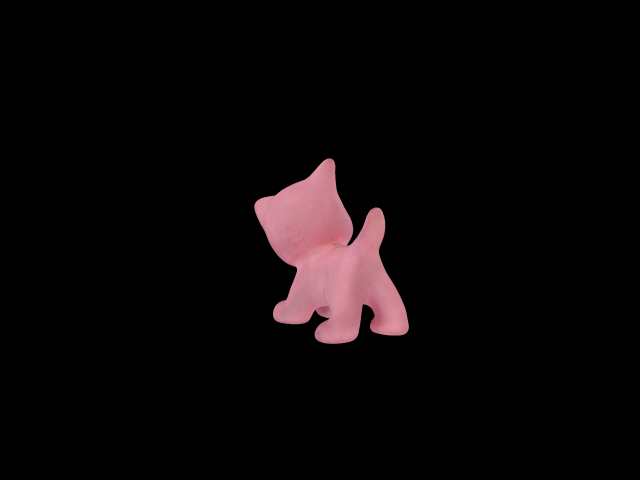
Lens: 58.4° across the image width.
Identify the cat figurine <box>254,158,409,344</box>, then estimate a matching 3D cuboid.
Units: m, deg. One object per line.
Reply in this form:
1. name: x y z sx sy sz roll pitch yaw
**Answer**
1. cat figurine: 0.004 0.001 0.400 0.067 0.118 0.127 -3 6 -33
